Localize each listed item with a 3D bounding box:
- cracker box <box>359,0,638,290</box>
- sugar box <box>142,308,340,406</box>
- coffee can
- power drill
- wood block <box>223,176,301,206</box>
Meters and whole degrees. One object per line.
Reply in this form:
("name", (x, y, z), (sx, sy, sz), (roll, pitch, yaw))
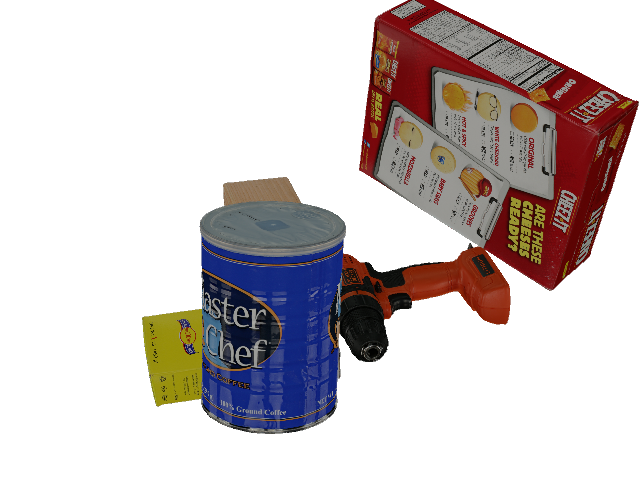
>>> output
("cracker box", (0.137, -0.084, 0.881), (0.214, 0.164, 0.072), (34, 50, 28))
("sugar box", (-0.076, 0.100, 1.011), (0.176, 0.048, 0.093), (-10, 35, -8))
("coffee can", (-0.036, 0.053, 0.771), (0.103, 0.140, 0.103), (2, 19, -1))
("power drill", (0.103, 0.063, 1.141), (0.187, 0.057, 0.184), (-5, 29, -8))
("wood block", (-0.062, 0.004, 1.350), (0.090, 0.090, 0.206), (-6, 28, -13))
